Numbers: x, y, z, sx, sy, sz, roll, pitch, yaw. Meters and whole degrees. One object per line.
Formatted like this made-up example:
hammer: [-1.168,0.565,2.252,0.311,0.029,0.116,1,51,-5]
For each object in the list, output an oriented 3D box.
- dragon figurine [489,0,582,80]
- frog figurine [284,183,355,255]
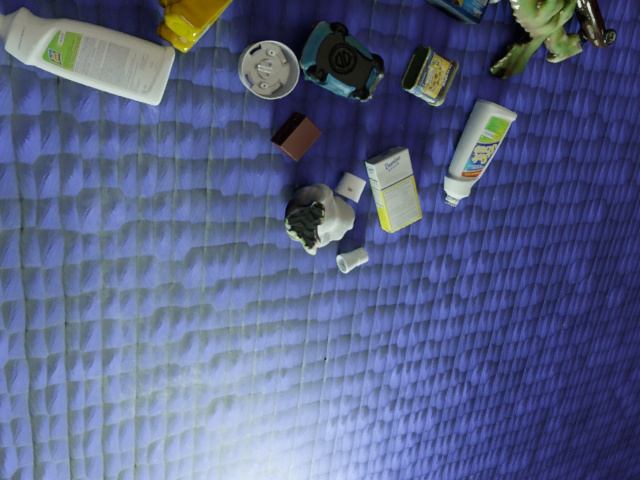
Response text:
dragon figurine: [0.453,-0.457,1.114,0.412,0.124,0.237,-8,132,-33]
frog figurine: [0.003,-0.054,1.070,0.161,0.122,0.135,-33,121,-56]
